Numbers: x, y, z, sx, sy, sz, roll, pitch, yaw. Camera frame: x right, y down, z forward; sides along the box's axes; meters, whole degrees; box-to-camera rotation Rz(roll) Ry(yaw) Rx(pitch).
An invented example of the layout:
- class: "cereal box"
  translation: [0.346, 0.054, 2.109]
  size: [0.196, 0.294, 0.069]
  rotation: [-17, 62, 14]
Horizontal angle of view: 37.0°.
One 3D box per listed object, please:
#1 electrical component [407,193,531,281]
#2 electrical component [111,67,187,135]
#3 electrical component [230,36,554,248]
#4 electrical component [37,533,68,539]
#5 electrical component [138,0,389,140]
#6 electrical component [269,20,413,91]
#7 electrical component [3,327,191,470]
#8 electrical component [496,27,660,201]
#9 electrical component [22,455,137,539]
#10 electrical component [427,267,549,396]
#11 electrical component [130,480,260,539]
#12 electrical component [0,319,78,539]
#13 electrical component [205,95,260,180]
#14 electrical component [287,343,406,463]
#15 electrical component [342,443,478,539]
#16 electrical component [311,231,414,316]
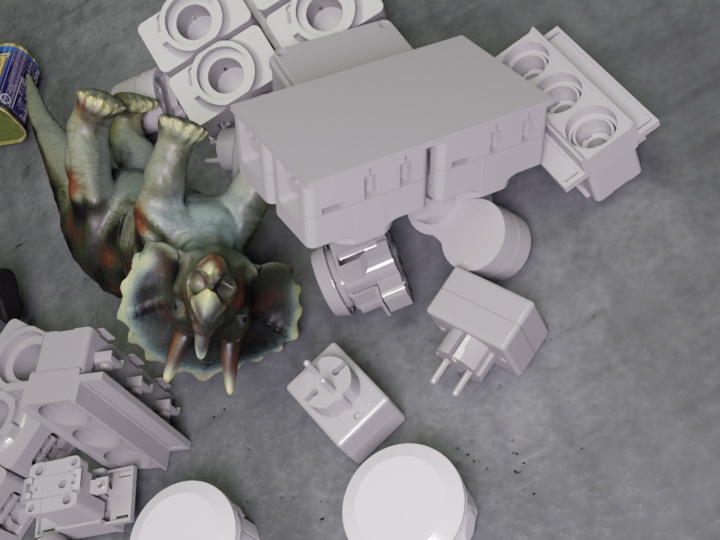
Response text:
- class: "electrical component"
  translation: [0.055, -0.050, 0.772]
  size: [0.052, 0.074, 0.138]
  rotation: [-54, 52, 14]
- class: "electrical component"
  translation: [-0.189, -0.148, 0.959]
  size: [0.047, 0.055, 0.055]
  rotation: [-15, 57, 21]
- class: "electrical component"
  translation: [0.022, -0.088, 0.728]
  size: [0.186, 0.060, 0.105]
  rotation: [-21, 44, -23]
- class: "electrical component"
  translation: [-0.204, 0.228, 0.753]
  size: [0.043, 0.043, 0.081]
  rotation: [-47, 54, -7]
- class: "electrical component"
  translation: [-0.081, -0.208, 0.915]
  size: [0.186, 0.060, 0.105]
  rotation: [-32, 82, 5]
- class: "electrical component"
  translation: [-0.002, -0.134, 0.844]
  size: [0.109, 0.056, 0.108]
  rotation: [-20, 52, -17]
- class: "electrical component"
  translation: [-0.183, 0.094, 0.774]
  size: [0.079, 0.121, 0.063]
  rotation: [-8, 56, 19]
- class: "electrical component"
  translation: [0.149, -0.111, 0.780]
  size: [0.079, 0.063, 0.121]
  rotation: [-36, 54, 1]
- class: "electrical component"
  translation: [-0.206, 0.164, 0.779]
  size: [0.081, 0.063, 0.042]
  rotation: [-14, 56, 16]
- class: "electrical component"
  translation: [0.077, 0.050, 0.729]
  size: [0.066, 0.047, 0.076]
  rotation: [27, 75, 33]
- class: "electrical component"
  translation: [-0.111, 0.188, 0.731]
  size: [0.080, 0.051, 0.080]
  rotation: [-11, 58, 18]
- class: "electrical component"
  translation: [-0.271, 0.123, 0.833]
  size: [0.089, 0.061, 0.150]
  rotation: [21, 72, 32]
- class: "electrical component"
  translation: [-0.093, -0.101, 0.895]
  size: [0.079, 0.043, 0.077]
  rotation: [-2, 61, 23]
- class: "electrical component"
  translation: [-0.016, 0.083, 0.733]
  size: [0.047, 0.076, 0.066]
  rotation: [-44, 54, -4]
- class: "electrical component"
  translation: [0.034, 0.155, 0.685]
  size: [0.080, 0.051, 0.080]
  rotation: [-11, 58, 18]
- class: "electrical component"
  translation: [0.000, 0.000, 0.787]
  size: [0.057, 0.058, 0.078]
  rotation: [-22, 55, 7]
